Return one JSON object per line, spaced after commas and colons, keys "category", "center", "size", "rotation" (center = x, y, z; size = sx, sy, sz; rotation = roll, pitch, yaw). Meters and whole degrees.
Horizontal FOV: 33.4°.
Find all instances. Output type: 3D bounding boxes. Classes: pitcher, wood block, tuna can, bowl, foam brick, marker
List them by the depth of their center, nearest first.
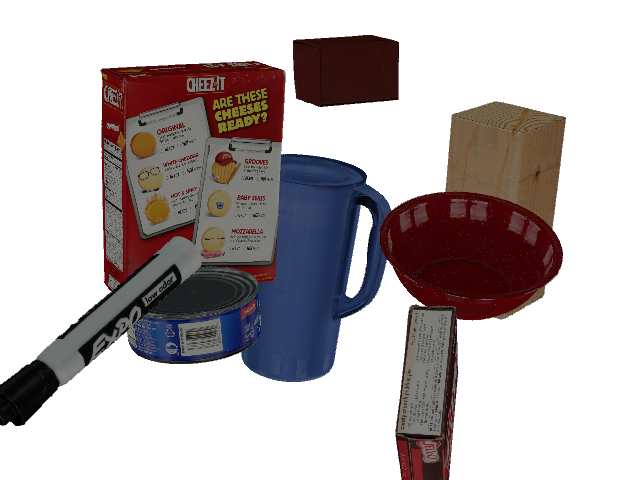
{"category": "marker", "center": [-0.097, 0.038, 0.467], "size": [0.020, 0.020, 0.121], "rotation": [0, 33, 43]}
{"category": "tuna can", "center": [-0.080, 0.046, 0.672], "size": [0.086, 0.034, 0.086], "rotation": [-3, 18, 1]}
{"category": "foam brick", "center": [0.022, -0.145, 0.911], "size": [0.078, 0.051, 0.053], "rotation": [-8, 20, -24]}
{"category": "bowl", "center": [0.131, 0.021, 0.952], "size": [0.162, 0.055, 0.162], "rotation": [2, 36, -2]}
{"category": "wood block", "center": [0.192, -0.034, 1.145], "size": [0.090, 0.206, 0.090], "rotation": [20, 28, 37]}
{"category": "pitcher", "center": [-0.017, 0.033, 1.192], "size": [0.144, 0.243, 0.149], "rotation": [0, 19, -18]}

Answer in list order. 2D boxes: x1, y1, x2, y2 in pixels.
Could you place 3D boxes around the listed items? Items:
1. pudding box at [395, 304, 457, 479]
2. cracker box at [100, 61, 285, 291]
{"category": "pudding box", "center": [0.079, 0.117, 0.779], "size": [0.039, 0.113, 0.090], "rotation": [2, -39, 9]}
{"category": "cracker box", "center": [-0.123, -0.058, 1.018], "size": [0.163, 0.214, 0.072], "rotation": [-8, 21, -31]}
